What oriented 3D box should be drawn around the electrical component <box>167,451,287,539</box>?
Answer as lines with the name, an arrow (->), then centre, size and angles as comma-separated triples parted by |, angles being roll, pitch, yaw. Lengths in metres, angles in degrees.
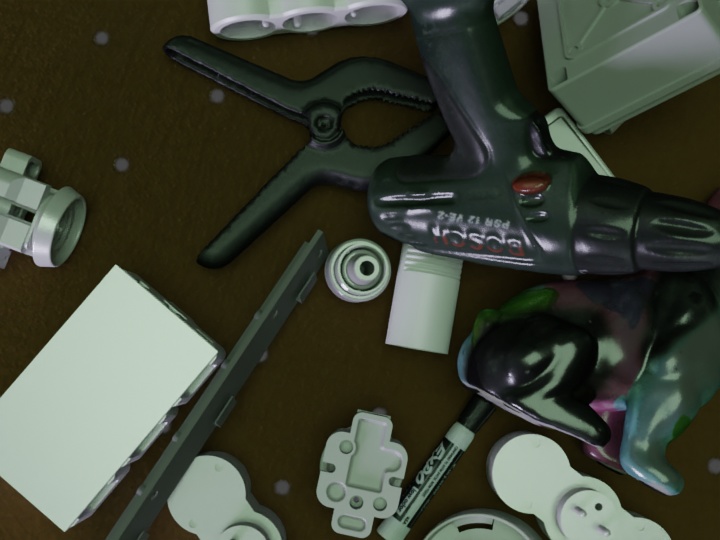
electrical component -> -0.076, 0.183, 0.704 | 0.052, 0.073, 0.138 | -36, 86, -3

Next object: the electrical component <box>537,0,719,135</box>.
electrical component -> 0.176, -0.160, 0.698 | 0.109, 0.056, 0.108 | -26, 44, 31

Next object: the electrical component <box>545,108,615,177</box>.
electrical component -> 0.128, -0.064, 0.730 | 0.062, 0.061, 0.096 | -36, 86, -3

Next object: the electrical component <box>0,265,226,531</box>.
electrical component -> -0.172, 0.084, 0.718 | 0.089, 0.061, 0.150 | 40, 86, 3

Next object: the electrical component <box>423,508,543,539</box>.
electrical component -> 0.082, 0.210, 0.719 | 0.099, 0.064, 0.099 | -3, 76, 10

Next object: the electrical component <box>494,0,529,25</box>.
electrical component -> 0.086, -0.198, 0.746 | 0.055, 0.055, 0.047 | -31, 82, -2

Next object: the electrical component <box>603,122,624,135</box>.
electrical component -> 0.183, -0.126, 0.747 | 0.044, 0.044, 0.065 | 45, 91, 3

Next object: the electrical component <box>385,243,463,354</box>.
electrical component -> 0.045, 0.014, 0.733 | 0.043, 0.043, 0.081 | 10, 85, 1

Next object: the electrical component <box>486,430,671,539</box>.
electrical component -> 0.146, 0.161, 0.706 | 0.138, 0.073, 0.052 | 39, 86, 3

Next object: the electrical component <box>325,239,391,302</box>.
electrical component -> 0.000, 0.000, 0.723 | 0.043, 0.062, 0.043 | 0, 88, -9

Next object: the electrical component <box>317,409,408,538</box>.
electrical component -> 0.001, 0.133, 0.716 | 0.058, 0.057, 0.078 | 12, 85, 1

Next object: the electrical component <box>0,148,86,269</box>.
electrical component -> -0.224, -0.035, 0.730 | 0.057, 0.058, 0.078 | 20, 85, 4

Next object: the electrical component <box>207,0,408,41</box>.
electrical component -> -0.039, -0.208, 0.747 | 0.138, 0.052, 0.073 | -7, 85, -1
